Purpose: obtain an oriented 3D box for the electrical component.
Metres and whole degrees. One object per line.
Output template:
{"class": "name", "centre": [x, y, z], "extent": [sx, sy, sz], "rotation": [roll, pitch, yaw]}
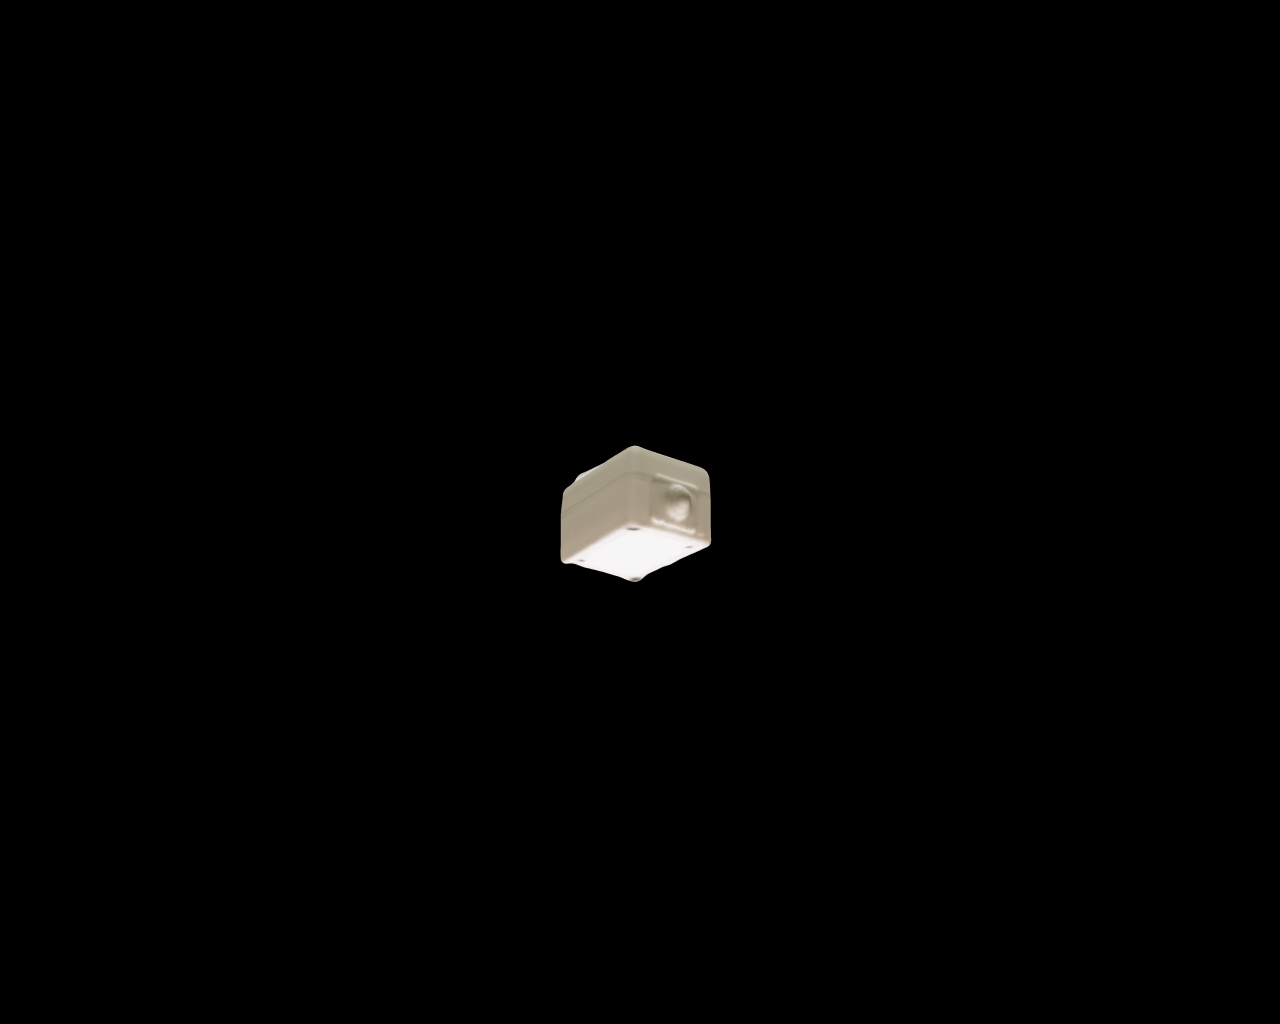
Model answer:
{"class": "electrical component", "centre": [0.001, -0.003, 0.650], "extent": [0.062, 0.061, 0.096], "rotation": [17, -29, -32]}
